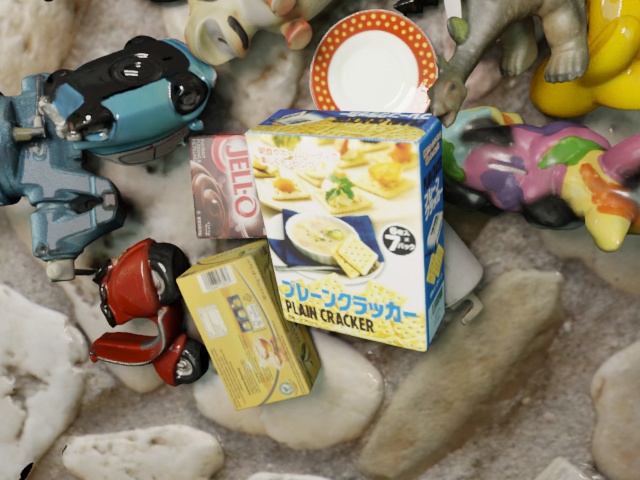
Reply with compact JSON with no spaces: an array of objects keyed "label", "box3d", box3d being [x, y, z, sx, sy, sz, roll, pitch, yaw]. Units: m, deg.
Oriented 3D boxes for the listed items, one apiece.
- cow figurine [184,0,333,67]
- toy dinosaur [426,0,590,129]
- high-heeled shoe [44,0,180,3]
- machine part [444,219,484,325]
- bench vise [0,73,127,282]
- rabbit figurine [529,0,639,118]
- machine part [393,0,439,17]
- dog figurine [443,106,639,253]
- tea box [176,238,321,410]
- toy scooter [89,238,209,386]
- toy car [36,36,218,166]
[{"label":"cow figurine","box3d":[-0.048,-0.240,0.506,0.195,0.085,0.127,-40,58,0]},{"label":"toy dinosaur","box3d":[0.195,-0.286,0.391,0.198,0.105,0.471,38,81,-35]},{"label":"high-heeled shoe","box3d":[-0.193,-0.313,0.531,0.249,0.086,0.145,-19,71,-8]},{"label":"machine part","box3d":[0.092,-0.010,0.564,0.079,0.079,0.243,-40,97,13]},{"label":"bench vise","box3d":[-0.332,-0.058,0.554,0.241,0.129,0.223,-6,96,-12]},{"label":"rabbit figurine","box3d":[0.274,-0.171,0.486,0.122,0.162,0.173,39,122,-18]},{"label":"machine part","box3d":[0.089,-0.291,0.515,0.084,0.039,0.138,-6,102,1]},{"label":"dog figurine","box3d":[0.200,-0.057,0.472,0.192,0.219,0.108,14,101,0]},{"label":"tea box","box3d":[-0.076,0.095,0.604,0.098,0.068,0.169,-16,104,17]},{"label":"toy scooter","box3d":[-0.211,0.089,0.616,0.135,0.075,0.183,-7,108,7]},{"label":"toy car","box3d":[-0.181,-0.125,0.532,0.162,0.102,0.109,-35,59,-26]}]
